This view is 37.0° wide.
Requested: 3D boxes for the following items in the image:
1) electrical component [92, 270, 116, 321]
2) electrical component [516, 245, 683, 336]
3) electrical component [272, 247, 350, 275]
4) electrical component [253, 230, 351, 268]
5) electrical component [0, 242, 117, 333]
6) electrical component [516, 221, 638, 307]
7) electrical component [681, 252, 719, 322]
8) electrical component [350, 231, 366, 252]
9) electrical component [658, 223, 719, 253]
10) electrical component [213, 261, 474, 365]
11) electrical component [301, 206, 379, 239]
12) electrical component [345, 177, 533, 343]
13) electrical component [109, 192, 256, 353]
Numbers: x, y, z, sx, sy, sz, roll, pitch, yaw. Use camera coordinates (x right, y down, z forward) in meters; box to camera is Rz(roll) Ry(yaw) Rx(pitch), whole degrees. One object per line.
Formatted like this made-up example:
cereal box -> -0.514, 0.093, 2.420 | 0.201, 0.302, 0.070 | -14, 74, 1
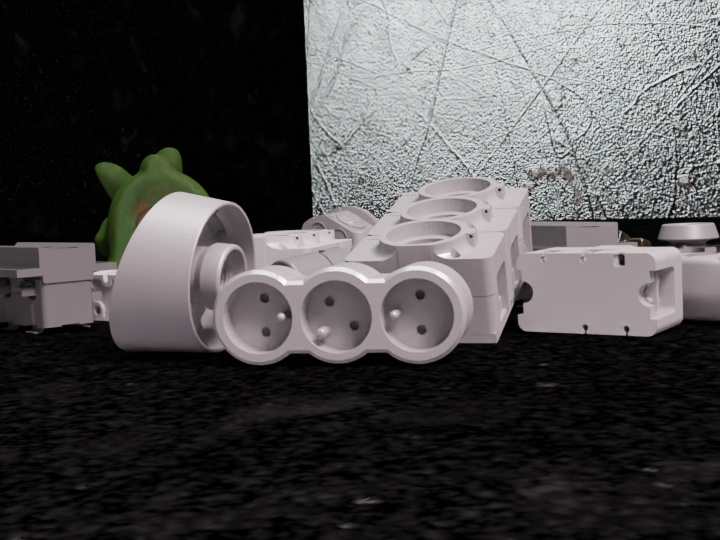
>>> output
electrical component -> -0.179, 0.016, 0.852 | 0.066, 0.048, 0.055 | 0, 12, 35
electrical component -> 0.151, 0.012, 0.673 | 0.089, 0.050, 0.056 | 1, 6, 35
electrical component -> -0.031, 0.015, 0.721 | 0.047, 0.055, 0.055 | -9, 7, -36
electrical component -> -0.063, 0.001, 0.865 | 0.089, 0.061, 0.150 | -1, 4, 12
electrical component -> -0.251, 0.012, 0.820 | 0.079, 0.063, 0.121 | -6, 5, -43
electrical component -> 0.142, -0.005, 0.821 | 0.079, 0.063, 0.121 | -4, 4, -24
electrical component -> 0.232, 0.010, 0.702 | 0.077, 0.043, 0.079 | 1, 5, 42
electrical component -> 0.000, 0.000, 0.851 | 0.035, 0.061, 0.035 | -2, 4, 0
electrical component -> 0.270, -0.010, 0.885 | 0.048, 0.055, 0.066 | -3, 4, -5
electrical component -> -0.005, 0.022, 0.604 | 0.138, 0.052, 0.074 | -2, 4, 12
electrical component -> -0.018, -0.017, 0.992 | 0.080, 0.080, 0.051 | 0, 9, 32
electrical component -> 0.056, -0.011, 0.698 | 0.089, 0.061, 0.150 | -1, 19, 18
electrical component -> -0.105, 0.003, 0.643 | 0.064, 0.099, 0.099 | 6, 6, 18
